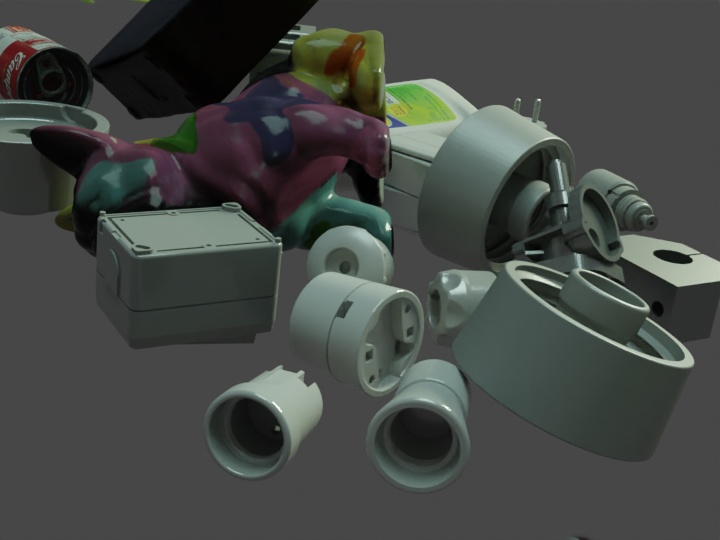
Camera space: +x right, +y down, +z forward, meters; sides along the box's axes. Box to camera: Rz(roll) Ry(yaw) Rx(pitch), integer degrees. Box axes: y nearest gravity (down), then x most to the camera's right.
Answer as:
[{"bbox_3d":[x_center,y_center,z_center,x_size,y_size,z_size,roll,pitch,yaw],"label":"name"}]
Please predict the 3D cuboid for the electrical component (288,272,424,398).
[{"bbox_3d":[-0.003,0.031,0.541,0.047,0.055,0.055,18,24,35],"label":"electrical component"}]

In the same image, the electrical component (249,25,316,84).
[{"bbox_3d":[-0.065,-0.163,0.957,0.062,0.089,0.150,5,22,-5],"label":"electrical component"}]

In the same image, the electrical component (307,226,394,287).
[{"bbox_3d":[0.000,0.000,0.635,0.048,0.048,0.062,15,2,21],"label":"electrical component"}]

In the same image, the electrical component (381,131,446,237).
[{"bbox_3d":[0.048,-0.060,0.771,0.096,0.061,0.061,22,26,33],"label":"electrical component"}]

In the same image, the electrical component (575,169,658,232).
[{"bbox_3d":[0.197,-0.049,0.818,0.040,0.040,0.078,-4,24,-26],"label":"electrical component"}]

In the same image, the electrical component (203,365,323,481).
[{"bbox_3d":[-0.040,0.064,0.465,0.040,0.040,0.046,13,16,16],"label":"electrical component"}]

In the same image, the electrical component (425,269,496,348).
[{"bbox_3d":[0.070,0.022,0.598,0.062,0.043,0.043,2,22,-15],"label":"electrical component"}]

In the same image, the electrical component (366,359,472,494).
[{"bbox_3d":[0.030,0.066,0.480,0.044,0.044,0.065,10,17,8],"label":"electrical component"}]

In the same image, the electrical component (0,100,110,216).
[{"bbox_3d":[-0.223,-0.071,0.718,0.108,0.060,0.108,6,22,-2],"label":"electrical component"}]

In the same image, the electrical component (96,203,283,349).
[{"bbox_3d":[-0.086,0.004,0.570,0.096,0.061,0.062,-6,25,-30],"label":"electrical component"}]

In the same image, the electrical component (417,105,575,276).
[{"bbox_3d":[0.095,-0.045,0.694,0.060,0.108,0.108,31,31,34],"label":"electrical component"}]

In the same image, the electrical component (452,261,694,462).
[{"bbox_3d":[0.105,0.035,0.511,0.108,0.060,0.108,24,15,-7],"label":"electrical component"}]

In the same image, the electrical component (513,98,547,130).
[{"bbox_3d":[0.132,-0.104,0.887,0.066,0.076,0.047,-2,23,-20],"label":"electrical component"}]
